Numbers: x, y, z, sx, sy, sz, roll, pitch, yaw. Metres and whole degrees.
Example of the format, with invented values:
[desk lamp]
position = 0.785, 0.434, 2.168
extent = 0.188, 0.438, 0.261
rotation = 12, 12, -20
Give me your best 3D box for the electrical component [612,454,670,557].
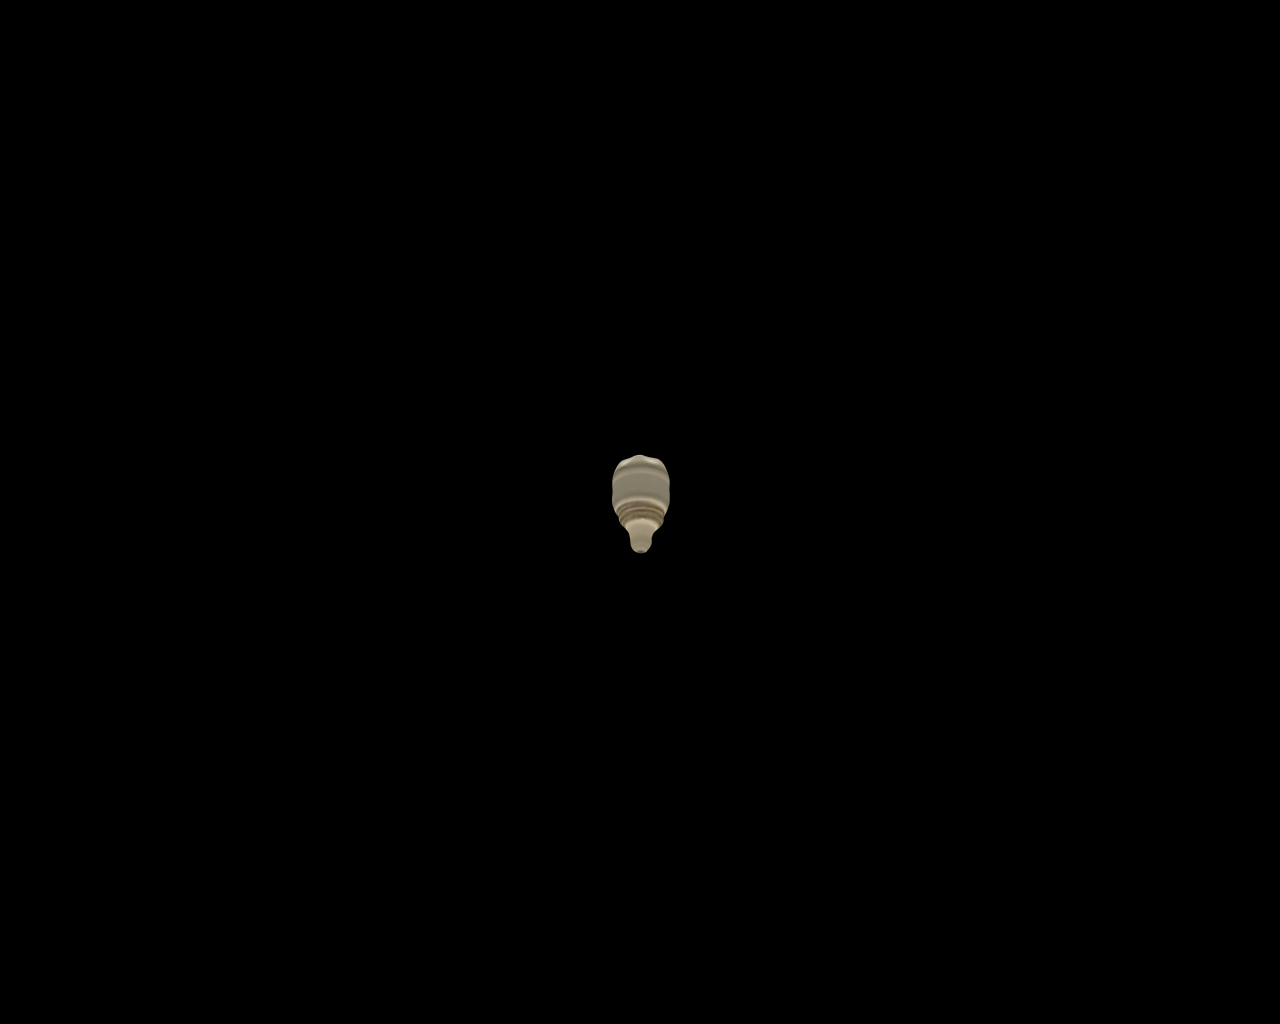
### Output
[electrical component]
position = 0.001, -0.003, 0.650
extent = 0.035, 0.061, 0.035
rotation = 0, -29, 0
